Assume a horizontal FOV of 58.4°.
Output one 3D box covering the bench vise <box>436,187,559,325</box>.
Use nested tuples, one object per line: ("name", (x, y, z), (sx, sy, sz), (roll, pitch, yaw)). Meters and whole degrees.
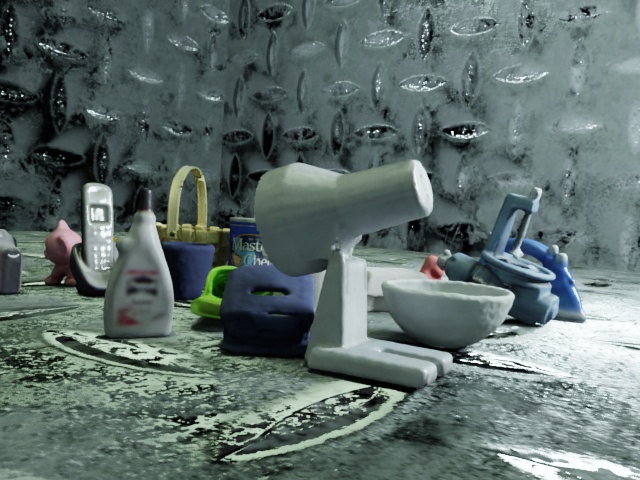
("bench vise", (0.289, 0.021, 0.948), (0.206, 0.220, 0.122), (5, 3, 23))

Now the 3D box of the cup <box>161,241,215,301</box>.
("cup", (-0.231, 0.052, 0.956), (0.092, 0.095, 0.117), (1, 3, -41))

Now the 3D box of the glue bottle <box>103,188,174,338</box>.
("glue bottle", (-0.207, 0.026, 0.666), (0.078, 0.173, 0.037), (2, 3, -29))

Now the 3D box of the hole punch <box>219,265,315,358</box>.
("hole punch", (-0.056, 0.077, 0.644), (0.108, 0.091, 0.101), (3, 2, -4))

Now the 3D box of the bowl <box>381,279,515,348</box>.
("bowl", (0.158, 0.095, 0.729), (0.167, 0.075, 0.167), (4, 2, 0))

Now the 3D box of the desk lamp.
("desk lamp", (0.034, 0.023, 0.590), (0.202, 0.213, 0.118), (5, 3, 27))

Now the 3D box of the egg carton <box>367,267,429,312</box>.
("egg carton", (0.113, 0.084, 0.982), (0.150, 0.069, 0.107), (3, 3, -17))

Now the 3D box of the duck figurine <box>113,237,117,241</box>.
("duck figurine", (-0.430, 0.035, 1.160), (0.078, 0.086, 0.104), (3, 2, -14))

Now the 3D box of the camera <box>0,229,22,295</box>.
("camera", (-0.561, 0.031, 0.897), (0.142, 0.101, 0.137), (5, 3, 34))

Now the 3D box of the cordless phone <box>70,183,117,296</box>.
("cordless phone", (-0.346, -0.002, 0.980), (0.093, 0.185, 0.148), (6, 3, 39))

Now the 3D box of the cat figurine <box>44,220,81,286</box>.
("cat figurine", (-0.456, 0.023, 1.047), (0.067, 0.118, 0.128), (4, 2, 6))

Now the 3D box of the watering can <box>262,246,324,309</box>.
("watering can", (-0.014, 0.022, 0.784), (0.100, 0.194, 0.173), (4, 2, 8))

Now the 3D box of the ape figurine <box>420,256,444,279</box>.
("ape figurine", (0.209, 0.075, 1.071), (0.075, 0.092, 0.078), (5, 3, 32))

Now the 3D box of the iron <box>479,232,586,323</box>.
("iron", (0.391, 0.062, 1.068), (0.119, 0.141, 0.257), (2, 3, -27))
